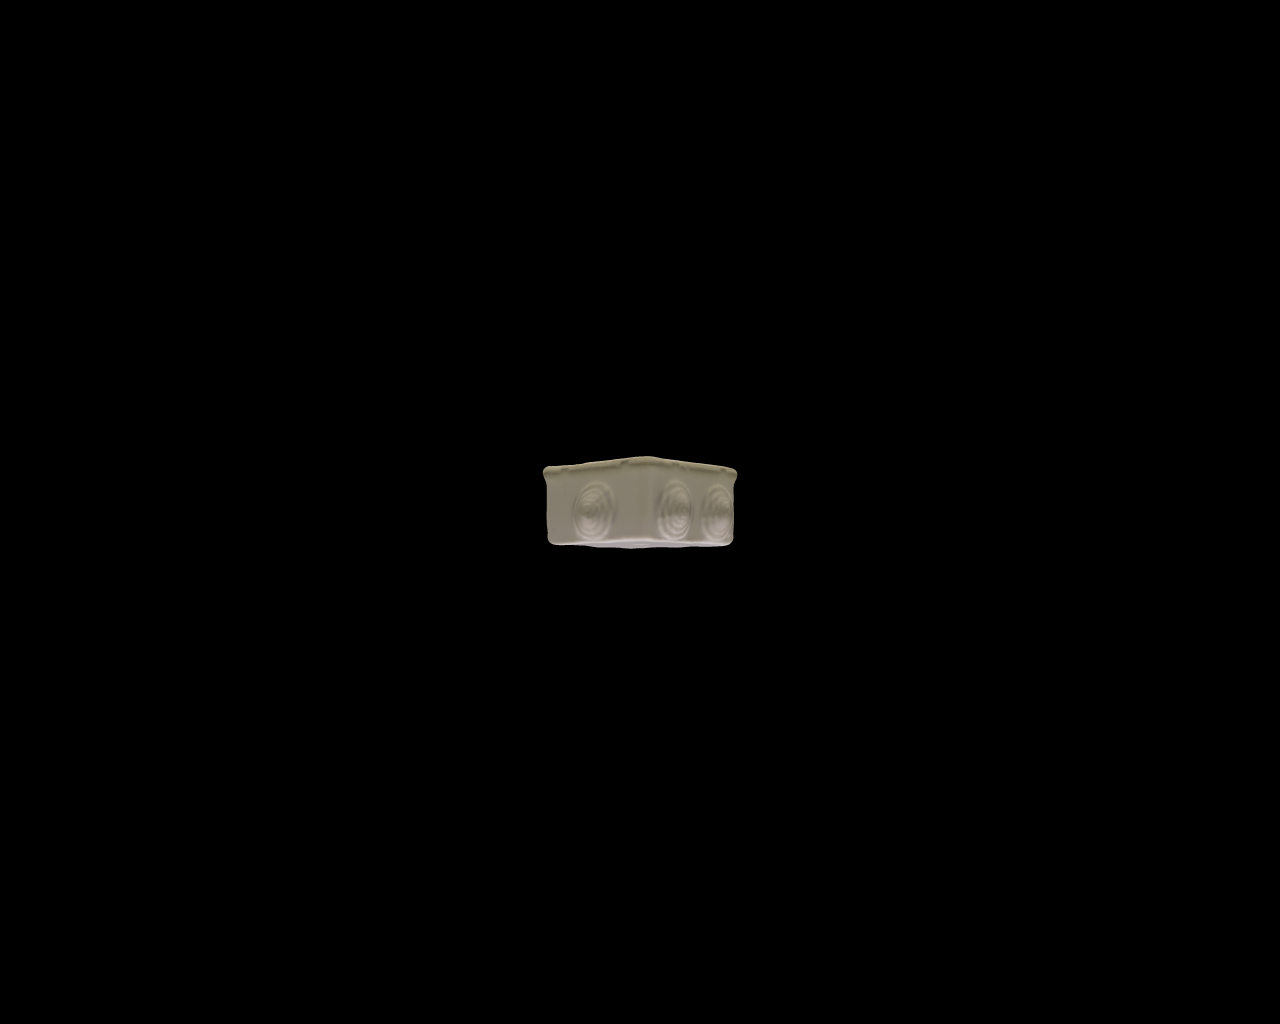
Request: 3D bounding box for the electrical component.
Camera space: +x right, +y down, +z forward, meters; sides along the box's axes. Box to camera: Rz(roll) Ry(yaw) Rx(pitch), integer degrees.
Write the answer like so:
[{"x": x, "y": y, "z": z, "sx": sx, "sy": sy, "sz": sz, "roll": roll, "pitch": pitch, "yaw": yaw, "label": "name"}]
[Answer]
[{"x": 0.001, "y": -0.003, "z": 0.650, "sx": 0.099, "sy": 0.048, "sz": 0.100, "roll": -4, "pitch": -6, "yaw": 39, "label": "electrical component"}]
